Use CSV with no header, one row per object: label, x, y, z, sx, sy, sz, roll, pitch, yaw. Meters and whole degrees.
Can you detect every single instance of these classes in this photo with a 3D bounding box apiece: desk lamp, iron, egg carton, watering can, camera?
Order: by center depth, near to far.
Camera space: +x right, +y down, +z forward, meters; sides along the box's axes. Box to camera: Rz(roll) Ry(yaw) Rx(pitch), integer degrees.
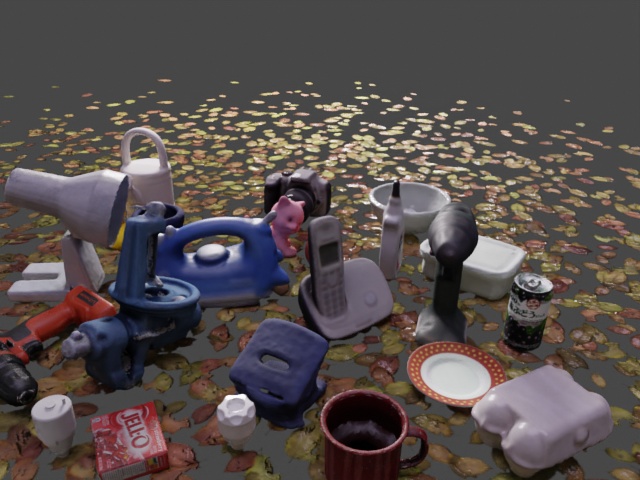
egg carton,0.258,0.208,0.664,0.151,0.069,0.107,-14,31,-26
desk lamp,-0.400,-0.012,0.912,0.203,0.214,0.118,-1,27,-3
iron,-0.182,0.025,0.927,0.258,0.141,0.118,-5,28,-11
watering can,-0.354,-0.130,1.164,0.101,0.194,0.172,-3,27,-8
camera,-0.058,-0.092,1.203,0.143,0.101,0.137,8,28,13

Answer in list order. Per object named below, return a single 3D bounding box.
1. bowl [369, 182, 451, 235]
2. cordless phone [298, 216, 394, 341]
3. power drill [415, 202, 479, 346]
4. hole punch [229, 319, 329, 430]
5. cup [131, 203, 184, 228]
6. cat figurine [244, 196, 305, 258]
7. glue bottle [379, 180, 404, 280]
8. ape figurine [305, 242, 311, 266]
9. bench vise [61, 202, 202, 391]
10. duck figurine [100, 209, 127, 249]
bowl,0.181,-0.056,1.171,0.167,0.075,0.167,1,27,0
cordless phone,0.039,0.045,0.847,0.148,0.185,0.093,-20,34,-34
power drill,0.184,0.049,0.818,0.075,0.208,0.230,7,28,12
hole punch,-0.049,0.164,0.716,0.108,0.091,0.101,16,31,26
cup,-0.284,-0.002,1.027,0.092,0.095,0.117,-8,29,-18
cat figurine,-0.082,-0.030,1.063,0.128,0.118,0.067,-8,29,-18
glue bottle,0.126,-0.022,0.994,0.037,0.173,0.078,7,28,12
ape figurine,0.009,0.004,1.029,0.078,0.092,0.075,-23,36,-39
bench vise,-0.234,0.073,0.746,0.121,0.220,0.207,7,28,11
duck figurine,-0.388,-0.035,1.098,0.104,0.086,0.078,16,31,27
